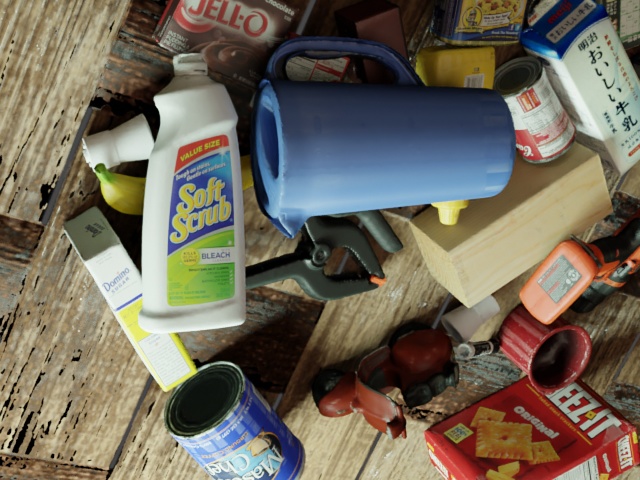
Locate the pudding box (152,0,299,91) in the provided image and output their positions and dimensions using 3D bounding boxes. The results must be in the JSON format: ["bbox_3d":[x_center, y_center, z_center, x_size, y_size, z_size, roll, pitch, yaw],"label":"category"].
[{"bbox_3d":[-0.090,-0.206,1.011,0.113,0.039,0.090,22,103,-32],"label":"pudding box"}]

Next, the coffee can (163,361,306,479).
[{"bbox_3d":[-0.093,0.217,1.179,0.103,0.103,0.140,-38,124,-5],"label":"coffee can"}]

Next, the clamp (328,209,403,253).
[{"bbox_3d":[0.046,-0.067,1.136,0.171,0.039,0.120,25,80,-39],"label":"clamp"}]

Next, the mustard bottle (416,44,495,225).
[{"bbox_3d":[0.142,-0.111,1.142,0.096,0.058,0.192,-14,111,-43],"label":"mustard bottle"}]

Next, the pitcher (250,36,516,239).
[{"bbox_3d":[0.058,-0.101,1.024,0.242,0.145,0.149,-4,132,-16],"label":"pitcher"}]

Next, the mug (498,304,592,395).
[{"bbox_3d":[0.278,0.140,1.338,0.093,0.082,0.117,-18,121,-18],"label":"mug"}]

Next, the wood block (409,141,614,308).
[{"bbox_3d":[0.219,-0.026,1.222,0.206,0.091,0.090,-33,125,-9],"label":"wood block"}]

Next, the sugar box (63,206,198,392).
[{"bbox_3d":[-0.187,0.058,1.060,0.048,0.093,0.176,-30,124,-12],"label":"sugar box"}]

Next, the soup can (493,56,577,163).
[{"bbox_3d":[0.235,-0.145,1.186,0.068,0.069,0.102,-40,124,-4],"label":"soup can"}]

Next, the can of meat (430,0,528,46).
[{"bbox_3d":[0.168,-0.250,1.109,0.102,0.057,0.084,-4,118,-24],"label":"can of meat"}]

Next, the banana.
[{"bbox_3d":[-0.133,-0.054,1.053,0.197,0.037,0.070,-9,159,-32],"label":"banana"}]

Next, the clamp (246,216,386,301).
[{"bbox_3d":[-0.008,0.001,1.156,0.209,0.036,0.164,16,99,-34],"label":"clamp"}]

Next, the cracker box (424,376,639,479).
[{"bbox_3d":[0.264,0.258,1.340,0.213,0.164,0.072,-26,125,-13],"label":"cracker box"}]

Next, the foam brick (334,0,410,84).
[{"bbox_3d":[0.054,-0.198,1.079,0.051,0.053,0.078,-24,121,-15],"label":"foam brick"}]

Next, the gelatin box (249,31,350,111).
[{"bbox_3d":[-0.021,-0.159,1.075,0.073,0.030,0.089,16,106,-30],"label":"gelatin box"}]

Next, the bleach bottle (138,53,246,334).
[{"bbox_3d":[-0.122,-0.045,0.986,0.102,0.068,0.251,-5,96,-22],"label":"bleach bottle"}]

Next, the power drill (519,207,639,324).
[{"bbox_3d":[0.318,0.040,1.269,0.187,0.057,0.185,-19,149,-45],"label":"power drill"}]

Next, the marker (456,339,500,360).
[{"bbox_3d":[0.194,0.132,1.298,0.020,0.020,0.121,-62,156,11],"label":"marker"}]
